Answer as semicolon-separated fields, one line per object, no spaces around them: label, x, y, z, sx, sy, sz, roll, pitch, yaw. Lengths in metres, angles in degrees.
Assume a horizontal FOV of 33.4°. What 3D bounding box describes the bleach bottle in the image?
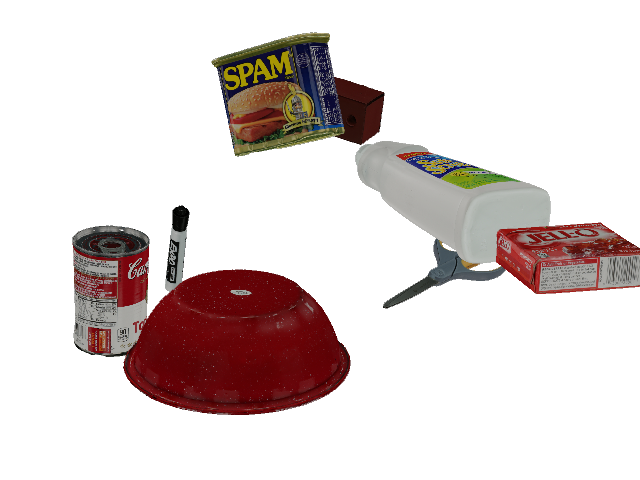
bleach bottle;0.104;-0.051;1.033;0.102;0.068;0.251;-8;21;-29

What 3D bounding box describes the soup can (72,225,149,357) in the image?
soup can;-0.190;0.046;0.967;0.068;0.102;0.068;4;21;-2

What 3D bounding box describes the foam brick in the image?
foam brick;0.029;-0.155;1.259;0.078;0.053;0.051;20;32;23

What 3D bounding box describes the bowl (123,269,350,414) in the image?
bowl;-0.058;0.062;0.753;0.162;0.055;0.162;2;19;-1

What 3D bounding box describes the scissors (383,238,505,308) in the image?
scissors;0.126;0.029;1.208;0.201;0.016;0.096;-11;41;-33

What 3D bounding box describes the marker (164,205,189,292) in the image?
marker;-0.160;0.010;1.191;0.020;0.121;0.020;7;41;-6

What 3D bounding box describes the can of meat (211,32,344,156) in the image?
can of meat;-0.034;-0.121;0.897;0.102;0.084;0.057;-10;3;32

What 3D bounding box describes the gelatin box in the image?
gelatin box;0.185;0.012;0.795;0.089;0.030;0.073;-3;19;-12
